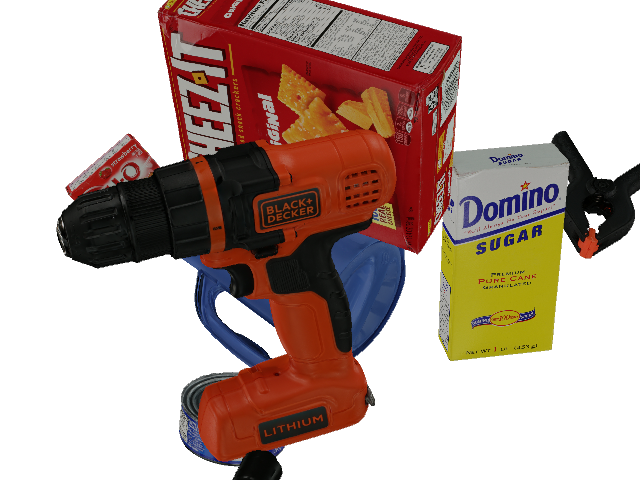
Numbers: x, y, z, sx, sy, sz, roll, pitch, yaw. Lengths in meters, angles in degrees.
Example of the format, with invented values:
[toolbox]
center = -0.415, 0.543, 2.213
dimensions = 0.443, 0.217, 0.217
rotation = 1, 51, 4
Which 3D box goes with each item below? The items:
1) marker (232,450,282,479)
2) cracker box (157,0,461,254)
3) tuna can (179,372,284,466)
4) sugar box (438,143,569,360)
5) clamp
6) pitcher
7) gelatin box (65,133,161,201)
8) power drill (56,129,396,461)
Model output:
[marker]
center = -0.041, 0.121, 0.420
dimensions = 0.020, 0.020, 0.121
rotation = 0, 23, 18
[cracker box]
center = -0.008, -0.096, 0.798
dimensions = 0.214, 0.164, 0.072
rotation = 20, 51, 20
[tuna can]
center = -0.066, 0.137, 0.822
dimensions = 0.086, 0.034, 0.086
rotation = 6, 22, -3
[sugar box]
center = 0.147, 0.012, 0.873
dimensions = 0.093, 0.176, 0.048
rotation = -6, 31, -7
[clamp]
center = 0.284, -0.053, 1.122
dimensions = 0.120, 0.039, 0.171
rotation = 17, 45, 20
[pitcher]
center = -0.054, 0.017, 1.028
dimensions = 0.243, 0.145, 0.148
rotation = 30, 31, 31
[gelatin box]
center = -0.205, -0.054, 1.099
dimensions = 0.089, 0.073, 0.030
rotation = -42, 28, -4
[power drill]
center = -0.043, 0.035, 0.605
dimensions = 0.184, 0.188, 0.057
rotation = -13, 34, -13
